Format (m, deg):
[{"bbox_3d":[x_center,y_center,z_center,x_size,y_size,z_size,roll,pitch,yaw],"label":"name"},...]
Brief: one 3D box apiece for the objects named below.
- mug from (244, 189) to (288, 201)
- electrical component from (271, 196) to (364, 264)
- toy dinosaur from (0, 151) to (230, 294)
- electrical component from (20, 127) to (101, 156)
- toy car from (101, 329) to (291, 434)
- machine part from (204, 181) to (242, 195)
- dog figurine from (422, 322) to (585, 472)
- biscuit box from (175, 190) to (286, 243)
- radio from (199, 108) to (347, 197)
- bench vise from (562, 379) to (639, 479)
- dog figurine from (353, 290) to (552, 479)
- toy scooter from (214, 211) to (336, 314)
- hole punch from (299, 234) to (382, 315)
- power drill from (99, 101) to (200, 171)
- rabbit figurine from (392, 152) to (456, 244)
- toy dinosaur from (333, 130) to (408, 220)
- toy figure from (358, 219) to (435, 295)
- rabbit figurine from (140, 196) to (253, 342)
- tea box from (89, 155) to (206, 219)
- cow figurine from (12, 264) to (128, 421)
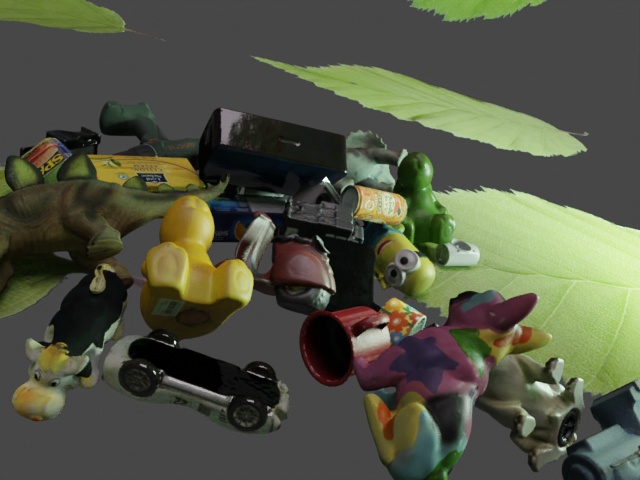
[{"bbox_3d":[-0.093,-0.088,0.996,0.109,0.080,0.107,26,41,-4],"label":"mug"},{"bbox_3d":[-0.002,-0.003,0.849,0.134,0.114,0.058,13,45,-12],"label":"electrical component"},{"bbox_3d":[-0.308,-0.029,0.689,0.471,0.105,0.199,-7,50,-36],"label":"toy dinosaur"},{"bbox_3d":[-0.425,-0.142,0.885,0.048,0.074,0.119,26,24,18],"label":"electrical component"},{"bbox_3d":[-0.128,0.153,0.577,0.202,0.056,0.073,19,23,-2],"label":"toy car"},{"bbox_3d":[-0.174,-0.129,1.009,0.079,0.079,0.243,16,28,-6],"label":"machine part"},{"bbox_3d":[0.222,0.191,0.697,0.121,0.172,0.191,-44,32,-21],"label":"dog figurine"},{"bbox_3d":[-0.148,-0.036,0.879,0.202,0.062,0.059,1,35,-29],"label":"biscuit box"},{"bbox_3d":[-0.081,-0.136,0.892,0.229,0.131,0.073,9,69,-26],"label":"radio"},{"bbox_3d":[0.378,0.287,0.592,0.223,0.129,0.241,4,51,-43],"label":"bench vise"},{"bbox_3d":[0.154,0.146,0.580,0.108,0.219,0.192,56,9,-32],"label":"dog figurine"},{"bbox_3d":[-0.059,0.025,0.721,0.184,0.135,0.075,4,-22,23],"label":"toy scooter"},{"bbox_3d":[0.016,0.066,0.796,0.142,0.092,0.116,14,62,-12],"label":"hole punch"},{"bbox_3d":[-0.335,-0.187,1.012,0.232,0.085,0.208,-12,38,-45],"label":"power drill"},{"bbox_3d":[0.192,-0.086,1.033,0.121,0.170,0.159,-2,14,6],"label":"rabbit figurine"},{"bbox_3d":[0.041,-0.134,1.116,0.192,0.131,0.405,23,32,36],"label":"toy dinosaur"},{"bbox_3d":[0.128,0.021,0.929,0.089,0.082,0.180,1,31,-30],"label":"toy figure"},{"bbox_3d":[-0.160,0.030,0.664,0.122,0.162,0.173,4,54,-22],"label":"rabbit figurine"},{"bbox_3d":[-0.287,-0.086,0.878,0.169,0.068,0.098,-4,38,-37],"label":"tea box"},{"bbox_3d":[-0.249,0.100,0.553,0.068,0.098,0.167,21,28,-10],"label":"cow figurine"}]
